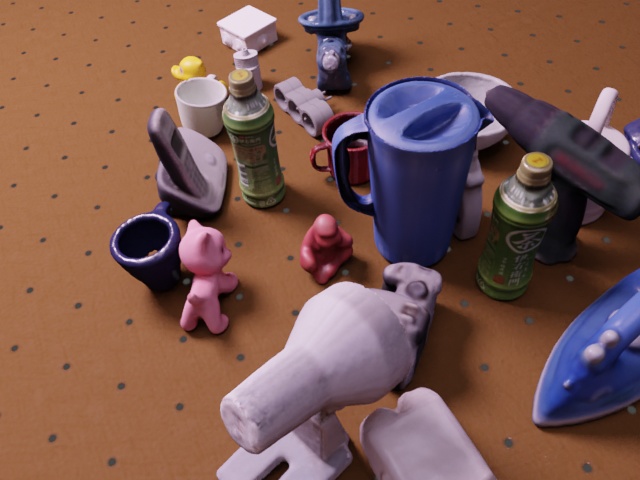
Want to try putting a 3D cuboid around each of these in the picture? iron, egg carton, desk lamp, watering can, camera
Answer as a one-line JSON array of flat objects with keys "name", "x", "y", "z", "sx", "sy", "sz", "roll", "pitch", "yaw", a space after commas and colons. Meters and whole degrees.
[{"name": "iron", "x": 0.342, "y": 0.104, "z": 0.638, "sx": 0.259, "sy": 0.141, "sz": 0.118, "roll": -32, "pitch": 55, "yaw": -20}, {"name": "egg carton", "x": 0.111, "y": 0.233, "z": 0.597, "sx": 0.107, "sy": 0.069, "sz": 0.150, "roll": -24, "pitch": 53, "yaw": -15}, {"name": "desk lamp", "x": -0.013, "y": 0.167, "z": 0.567, "sx": 0.117, "sy": 0.214, "sz": 0.203, "roll": 36, "pitch": 61, "yaw": 28}, {"name": "watering can", "x": 0.375, "y": -0.118, "z": 0.783, "sx": 0.172, "sy": 0.194, "sz": 0.101, "roll": 8, "pitch": 52, "yaw": 11}, {"name": "camera", "x": 0.067, "y": 0.086, "z": 0.700, "sx": 0.136, "sy": 0.101, "sz": 0.143, "roll": 15, "pitch": 54, "yaw": 16}]

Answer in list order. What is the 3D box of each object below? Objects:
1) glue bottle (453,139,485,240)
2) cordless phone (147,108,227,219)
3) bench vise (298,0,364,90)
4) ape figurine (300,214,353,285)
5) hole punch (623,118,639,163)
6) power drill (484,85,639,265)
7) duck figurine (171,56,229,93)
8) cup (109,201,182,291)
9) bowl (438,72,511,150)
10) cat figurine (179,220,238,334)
[{"name": "glue bottle", "x": 0.196, "y": -0.081, "z": 0.779, "sx": 0.037, "sy": 0.173, "sz": 0.078, "roll": -20, "pitch": 52, "yaw": -11}, {"name": "cordless phone", "x": -0.200, "y": -0.135, "z": 0.846, "sx": 0.094, "sy": 0.185, "sz": 0.147, "roll": -4, "pitch": 51, "yaw": 1}, {"name": "bench vise", "x": 0.030, "y": -0.393, "z": 1.016, "sx": 0.121, "sy": 0.220, "sz": 0.207, "roll": -16, "pitch": 51, "yaw": -8}, {"name": "ape figurine", "x": 0.007, "y": 0.003, "z": 0.778, "sx": 0.078, "sy": 0.092, "sz": 0.076, "roll": -11, "pitch": 51, "yaw": -4}, {"name": "hole punch", "x": 0.519, "y": -0.144, "z": 0.860, "sx": 0.101, "sy": 0.091, "sz": 0.108, "roll": -9, "pitch": 51, "yaw": -3}, {"name": "power drill", "x": 0.298, "y": -0.073, "z": 0.743, "sx": 0.229, "sy": 0.209, "sz": 0.076, "roll": 35, "pitch": 61, "yaw": 28}, {"name": "duck figurine", "x": -0.220, "y": -0.290, "z": 1.038, "sx": 0.104, "sy": 0.086, "sz": 0.077, "roll": 8, "pitch": 52, "yaw": 11}, {"name": "cup", "x": -0.223, "y": 0.014, "z": 0.784, "sx": 0.091, "sy": 0.095, "sz": 0.118, "roll": 6, "pitch": 52, "yaw": 9}, {"name": "bowl", "x": 0.237, "y": -0.198, "z": 0.935, "sx": 0.167, "sy": 0.075, "sz": 0.167, "roll": -2, "pitch": 51, "yaw": 3}, {"name": "cat figurine", "x": -0.152, "y": 0.040, "z": 0.743, "sx": 0.067, "sy": 0.118, "sz": 0.128, "roll": 1, "pitch": 51, "yaw": 5}]
